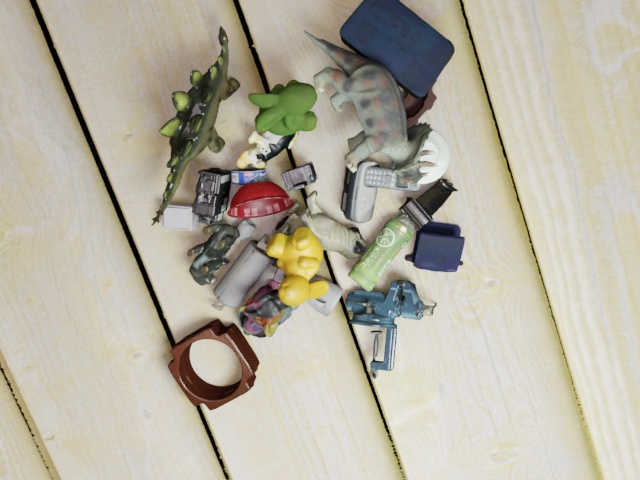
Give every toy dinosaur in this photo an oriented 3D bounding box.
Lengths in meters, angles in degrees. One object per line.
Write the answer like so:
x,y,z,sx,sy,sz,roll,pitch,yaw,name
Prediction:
-0.293,-0.257,1.240,0.105,0.198,0.470,20,102,6,toy dinosaur
0.115,-0.285,1.136,0.192,0.131,0.404,-20,103,18,toy dinosaur

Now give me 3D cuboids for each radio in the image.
0.167,-0.419,1.151,0.229,0.073,0.131,37,103,-3,radio

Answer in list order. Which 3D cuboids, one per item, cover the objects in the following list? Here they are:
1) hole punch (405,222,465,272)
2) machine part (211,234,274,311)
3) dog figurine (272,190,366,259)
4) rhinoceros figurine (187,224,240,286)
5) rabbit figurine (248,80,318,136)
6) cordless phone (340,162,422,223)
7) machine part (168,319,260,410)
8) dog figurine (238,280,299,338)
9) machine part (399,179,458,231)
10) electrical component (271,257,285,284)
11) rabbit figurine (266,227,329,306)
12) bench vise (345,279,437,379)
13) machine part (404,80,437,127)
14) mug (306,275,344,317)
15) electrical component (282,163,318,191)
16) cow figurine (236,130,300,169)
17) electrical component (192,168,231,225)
0.281,0.023,1.279,0.142,0.092,0.115,5,106,3,hole punch
-0.192,0.086,1.358,0.079,0.079,0.243,37,103,-1,machine part
-0.003,-0.002,1.313,0.190,0.121,0.172,43,140,-21,dog figurine
-0.271,0.036,1.342,0.073,0.112,0.190,40,116,12,rhinoceros figurine
-0.075,-0.297,1.163,0.159,0.170,0.121,-15,91,-22,rabbit figurine
0.148,-0.109,1.278,0.184,0.089,0.146,5,100,-13,cordless phone
-0.277,0.325,1.414,0.201,0.087,0.201,-31,95,12,machine part
-0.141,0.183,1.300,0.191,0.219,0.108,-42,90,13,dog figurine
0.256,-0.091,1.261,0.139,0.039,0.084,-39,83,-6,machine part
-0.096,0.067,1.334,0.045,0.102,0.078,27,94,5,electrical component
-0.054,0.080,1.225,0.122,0.173,0.162,-10,138,21,rabbit figurine
0.164,0.215,1.305,0.224,0.129,0.240,5,85,14,bench vise
0.178,-0.339,1.233,0.179,0.056,0.179,2,103,7,machine part
-0.011,0.134,1.334,0.107,0.109,0.080,30,113,13,mug
-0.050,-0.147,1.270,0.075,0.119,0.047,-17,99,13,electrical component
-0.124,-0.225,1.284,0.098,0.068,0.167,35,94,-8,cow figurine
-0.263,-0.106,1.308,0.058,0.115,0.134,13,101,7,electrical component
